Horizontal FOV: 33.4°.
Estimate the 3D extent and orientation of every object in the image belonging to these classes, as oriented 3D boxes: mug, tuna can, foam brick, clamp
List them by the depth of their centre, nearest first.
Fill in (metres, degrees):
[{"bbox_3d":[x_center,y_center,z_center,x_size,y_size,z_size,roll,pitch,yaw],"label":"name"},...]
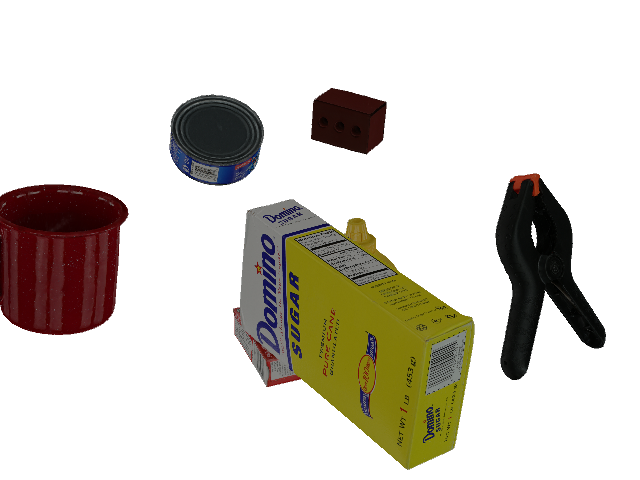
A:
[{"bbox_3d":[-0.196,0.015,0.752,0.117,0.081,0.093,-5,26,-28],"label":"mug"},{"bbox_3d":[0.182,0.032,0.908,0.120,0.171,0.039,-25,8,-40],"label":"clamp"},{"bbox_3d":[-0.097,-0.093,0.990,0.086,0.086,0.034,0,-36,-12],"label":"tuna can"},{"bbox_3d":[0.034,-0.145,1.286,0.078,0.053,0.051,17,32,22],"label":"foam brick"}]

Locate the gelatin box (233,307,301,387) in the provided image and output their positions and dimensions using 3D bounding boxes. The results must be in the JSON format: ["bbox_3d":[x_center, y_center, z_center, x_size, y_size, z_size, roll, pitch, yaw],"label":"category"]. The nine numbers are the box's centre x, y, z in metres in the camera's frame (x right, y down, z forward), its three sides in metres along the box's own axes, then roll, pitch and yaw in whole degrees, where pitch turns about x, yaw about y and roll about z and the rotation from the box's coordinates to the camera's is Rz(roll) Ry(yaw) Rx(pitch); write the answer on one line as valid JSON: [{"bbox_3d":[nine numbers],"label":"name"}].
[{"bbox_3d":[-0.025,0.080,0.885,0.073,0.030,0.089,-10,29,-19],"label":"gelatin box"}]

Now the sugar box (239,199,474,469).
[{"bbox_3d":[0.015,0.052,0.660,0.048,0.093,0.176,-17,35,-37],"label":"sugar box"}]

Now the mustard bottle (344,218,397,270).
[{"bbox_3d":[0.040,0.067,1.152,0.096,0.192,0.058,0,24,3],"label":"mustard bottle"}]
